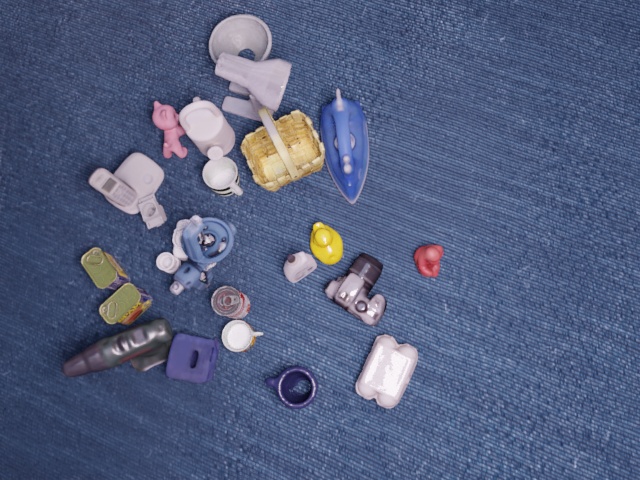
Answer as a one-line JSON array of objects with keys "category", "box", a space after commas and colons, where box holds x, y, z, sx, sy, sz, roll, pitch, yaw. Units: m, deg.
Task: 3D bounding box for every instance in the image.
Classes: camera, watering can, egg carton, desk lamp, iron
[{"category": "camera", "box": [0.099, 0.107, 1.314, 0.143, 0.101, 0.137, 32, 83, 12]}, {"category": "watering can", "box": [-0.274, -0.275, 1.393, 0.101, 0.194, 0.172, -44, 76, -4]}, {"category": "egg carton", "box": [0.151, 0.294, 1.282, 0.107, 0.069, 0.150, 23, 81, 11]}, {"category": "desk lamp", "box": [-0.160, -0.373, 1.392, 0.203, 0.213, 0.118, 16, 79, 10]}, {"category": "iron", "box": [0.061, -0.227, 1.373, 0.118, 0.141, 0.258, -8, 76, 5]}]

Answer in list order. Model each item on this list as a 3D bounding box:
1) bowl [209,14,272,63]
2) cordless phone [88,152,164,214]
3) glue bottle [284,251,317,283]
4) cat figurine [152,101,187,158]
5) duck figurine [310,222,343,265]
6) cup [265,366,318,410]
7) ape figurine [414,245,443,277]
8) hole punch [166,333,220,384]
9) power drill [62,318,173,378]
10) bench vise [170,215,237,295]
[{"category": "bowl", "box": [-0.201, -0.498, 1.497, 0.167, 0.075, 0.167, -1, 77, 6]}, {"category": "cordless phone", "box": [-0.473, -0.153, 1.392, 0.094, 0.185, 0.148, 31, 82, 12]}, {"category": "glue bottle", "box": [-0.053, 0.055, 1.305, 0.078, 0.173, 0.037, -34, 76, -2]}, {"category": "cat figurine", "box": [-0.384, -0.284, 1.446, 0.067, 0.118, 0.128, -6, 77, 5]}, {"category": "duck figurine", "box": [0.012, 0.005, 1.354, 0.077, 0.086, 0.104, -24, 76, 1]}, {"category": "cup", "box": [-0.059, 0.328, 1.284, 0.117, 0.095, 0.092, 8, 78, 8]}, {"category": "ape figurine", "box": [0.254, 0.041, 1.316, 0.078, 0.092, 0.076, -43, 76, -4]}, {"category": "hole punch", "box": [-0.292, 0.272, 1.324, 0.101, 0.091, 0.109, 9, 78, 8]}, {"category": "power drill", "box": [-0.425, 0.249, 1.283, 0.229, 0.208, 0.075, -27, 76, 0]}, {"category": "bench vise", "box": [-0.273, 0.032, 1.310, 0.121, 0.220, 0.207, 13, 79, 9]}]
